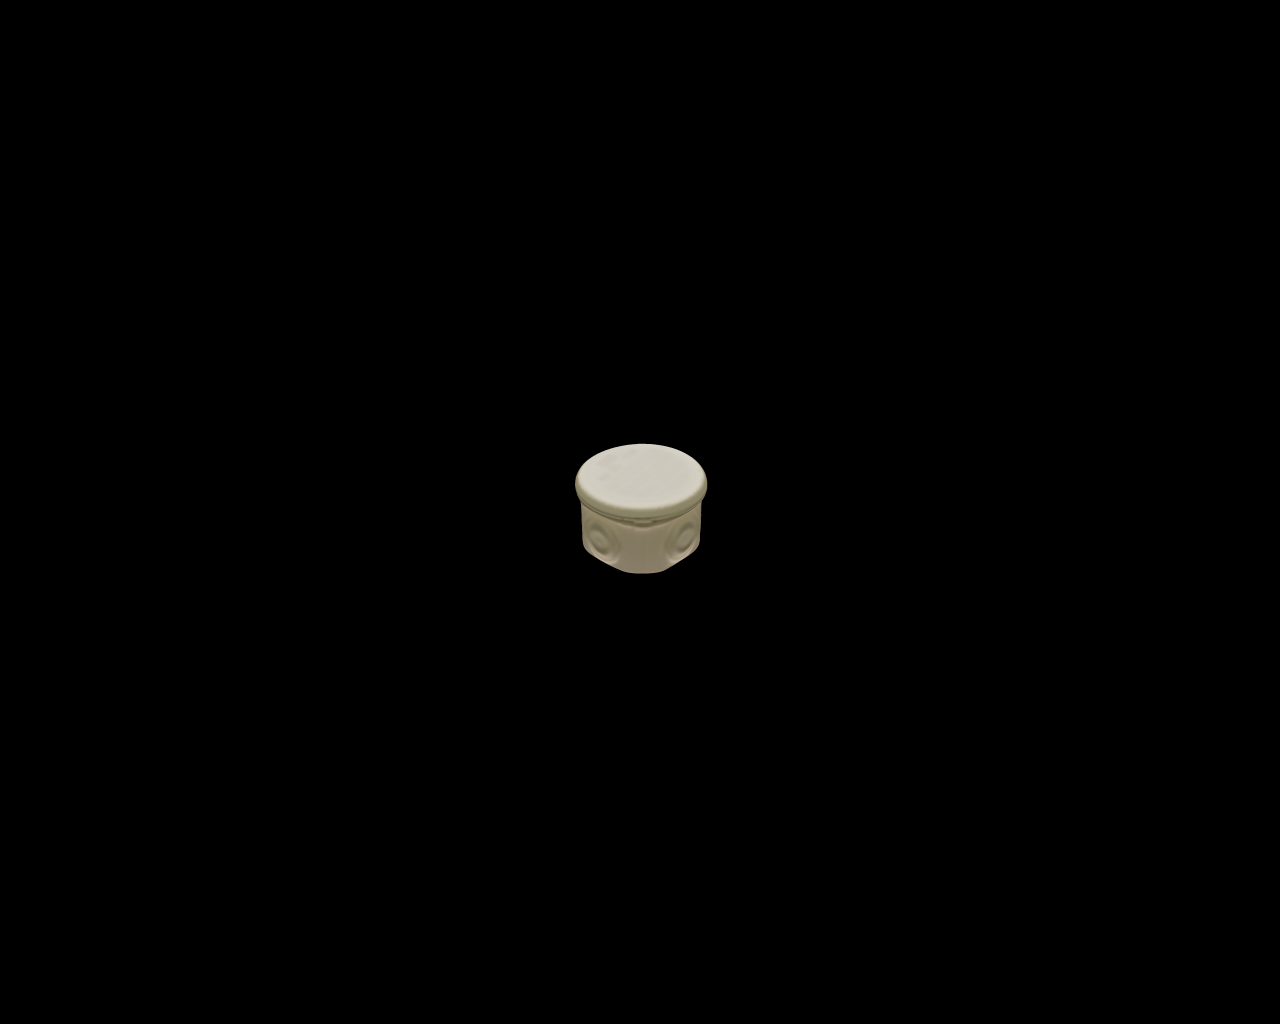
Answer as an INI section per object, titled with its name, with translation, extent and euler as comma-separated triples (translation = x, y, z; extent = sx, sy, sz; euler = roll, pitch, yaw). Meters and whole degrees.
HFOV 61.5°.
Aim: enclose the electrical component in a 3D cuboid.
[electrical component]
translation = 0.001, -0.003, 0.650
extent = 0.080, 0.050, 0.080
euler = 0, 33, 0
